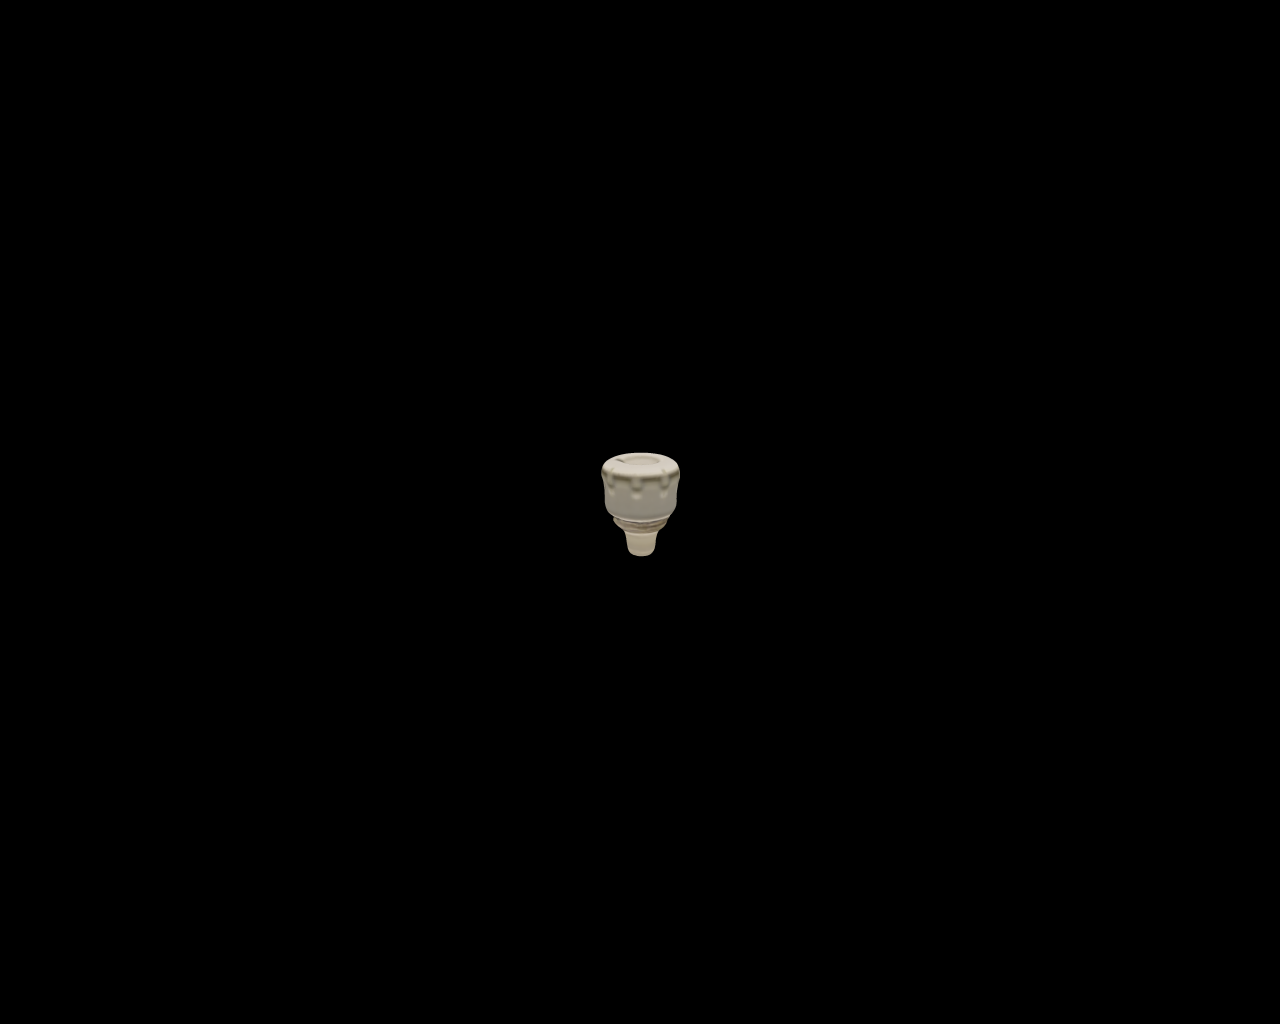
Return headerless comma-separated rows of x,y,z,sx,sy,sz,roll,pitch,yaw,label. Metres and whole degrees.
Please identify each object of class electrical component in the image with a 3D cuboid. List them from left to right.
0.001,-0.003,0.650,0.048,0.062,0.048,0,18,0,electrical component
